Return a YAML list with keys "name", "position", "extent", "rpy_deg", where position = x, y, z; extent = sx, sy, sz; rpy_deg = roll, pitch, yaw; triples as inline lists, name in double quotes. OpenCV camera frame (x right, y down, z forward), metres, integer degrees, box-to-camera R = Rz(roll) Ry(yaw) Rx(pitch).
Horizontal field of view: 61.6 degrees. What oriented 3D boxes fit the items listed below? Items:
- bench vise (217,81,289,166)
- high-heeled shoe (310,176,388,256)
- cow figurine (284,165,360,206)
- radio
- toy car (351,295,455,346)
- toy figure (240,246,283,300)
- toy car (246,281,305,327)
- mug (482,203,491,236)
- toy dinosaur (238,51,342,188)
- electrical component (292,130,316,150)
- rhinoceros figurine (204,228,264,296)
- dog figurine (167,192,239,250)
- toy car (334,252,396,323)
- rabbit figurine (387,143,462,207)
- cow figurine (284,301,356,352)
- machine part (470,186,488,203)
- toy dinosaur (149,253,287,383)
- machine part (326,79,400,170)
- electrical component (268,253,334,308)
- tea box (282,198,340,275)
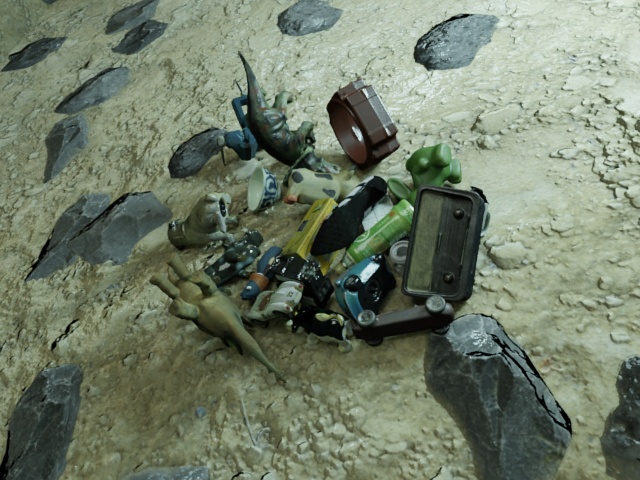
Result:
- name: "bench vise"
  position: [-0.219, -0.352, 1.620]
  extent: [0.224, 0.128, 0.241]
  rpy_deg: [-21, 64, -6]
- name: "high-heeled shoe"
  position: [0.060, -0.060, 1.241]
  extent: [0.249, 0.086, 0.145]
  rpy_deg: [-38, 16, -4]
- name: "cow figurine"
  position: [0.017, -0.133, 1.344]
  extent: [0.195, 0.085, 0.127]
  rpy_deg: [11, 87, -6]
- name: "radio"
  position: [0.252, 0.010, 1.087]
  extent: [0.131, 0.073, 0.229]
  rpy_deg: [9, 91, 26]
- name: "toy car"
  position: [0.163, 0.158, 1.061]
  extent: [0.202, 0.089, 0.053]
  rpy_deg: [-13, 50, 13]
- name: "toy figure"
  position: [-0.134, 0.083, 1.265]
  extent: [0.058, 0.064, 0.154]
  rpy_deg: [21, 60, 18]
- name: "toy car"
  position: [-0.097, 0.137, 1.149]
  extent: [0.202, 0.056, 0.073]
  rpy_deg: [-30, 26, 57]
- name: "mug"
  position: [0.318, -0.032, 1.160]
  extent: [0.081, 0.109, 0.107]
  rpy_deg: [20, 98, 55]
- name: "toy dinosaur"
  position: [-0.115, -0.284, 1.405]
  extent: [0.131, 0.404, 0.192]
  rpy_deg: [-28, 29, 36]
- name: "electrical component"
  position: [-0.058, -0.291, 1.569]
  extent: [0.102, 0.045, 0.078]
  rpy_deg: [-4, 79, 23]
- name: "rhinoceros figurine"
  position: [-0.211, 0.053, 1.324]
  extent: [0.190, 0.073, 0.112]
  rpy_deg: [-45, 39, -15]
- name: "dog figurine"
  position: [-0.326, -0.051, 1.392]
  extent: [0.191, 0.172, 0.121]
  rpy_deg: [-5, 39, 9]
- name: "toy car"
  position: [0.083, 0.097, 1.140]
  extent: [0.103, 0.109, 0.162]
  rpy_deg: [0, 41, 45]
- name: "rabbit figurine"
  position: [0.239, -0.127, 1.258]
  extent: [0.159, 0.121, 0.170]
  rpy_deg: [2, 67, 29]
- name: "cow figurine"
  position: [-0.013, 0.173, 1.116]
  extent: [0.168, 0.098, 0.068]
  rpy_deg: [8, 61, 29]
- name: "machine part"
  position: [0.316, -0.075, 1.213]
  extent: [0.139, 0.084, 0.039]
  rpy_deg: [-28, 10, -17]
- name: "toy dinosaur"
  position: [-0.228, 0.152, 1.146]
  extent: [0.105, 0.198, 0.472]
  rpy_deg: [-48, 40, -7]
- name: "machine part"
  position: [0.103, -0.287, 1.365]
  extent: [0.087, 0.201, 0.201]
  rpy_deg: [-30, 1, -14]
- name: "electrical component"
  position: [-0.037, 0.095, 1.165]
  extent: [0.115, 0.134, 0.058]
  rpy_deg: [15, 59, 29]
- name: "tea box"
  position: [-0.003, -0.004, 1.251]
  extent: [0.068, 0.098, 0.169]
  rpy_deg: [-8, 42, 51]
